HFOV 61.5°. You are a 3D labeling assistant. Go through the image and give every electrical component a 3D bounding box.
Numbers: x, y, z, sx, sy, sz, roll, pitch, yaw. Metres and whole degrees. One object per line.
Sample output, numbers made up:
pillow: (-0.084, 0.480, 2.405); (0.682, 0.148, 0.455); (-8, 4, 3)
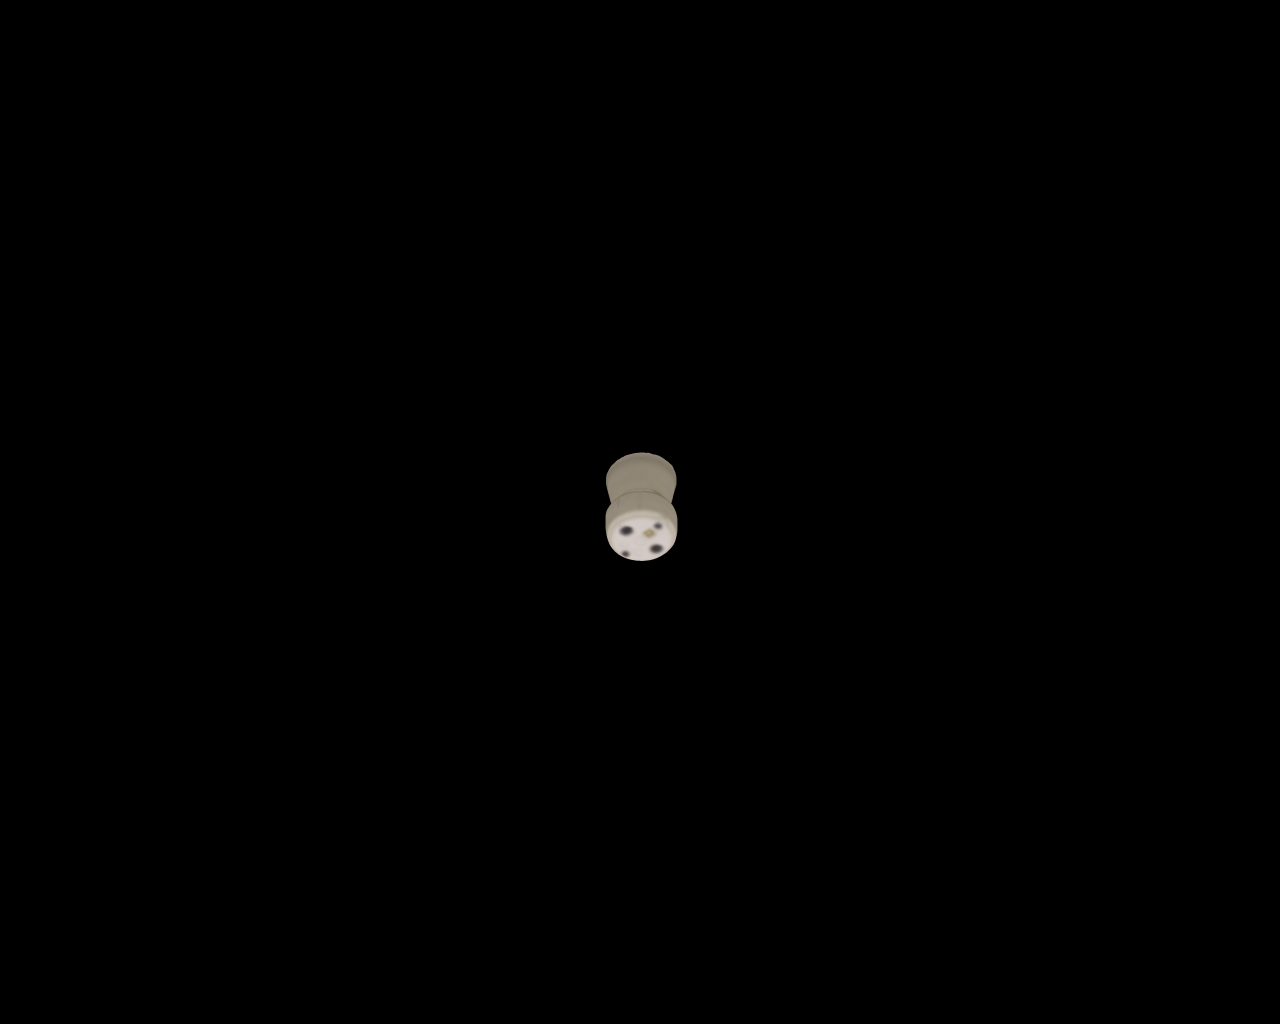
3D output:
electrical component: (0.001, -0.003, 0.650); (0.045, 0.044, 0.055); (0, 44, 0)
